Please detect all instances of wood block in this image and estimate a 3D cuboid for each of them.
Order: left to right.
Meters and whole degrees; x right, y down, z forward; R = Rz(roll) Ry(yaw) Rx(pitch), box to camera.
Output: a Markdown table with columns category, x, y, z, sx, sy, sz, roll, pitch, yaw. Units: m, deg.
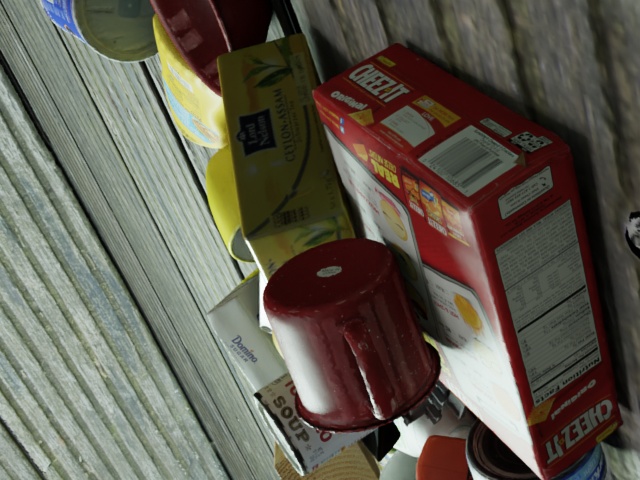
| category | x | y | z | sx | sy | sz | roll | pitch | yaw |
| --- | --- | --- | --- | --- | --- | --- | --- | --- | --- |
| wood block | 0.007 | 0.237 | 1.204 | 0.091 | 0.090 | 0.206 | 60 | -178 | -7 |

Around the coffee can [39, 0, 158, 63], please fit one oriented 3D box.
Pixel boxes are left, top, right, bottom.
| category | x | y | z | sx | sy | sz | roll | pitch | yaw |
| --- | --- | --- | --- | --- | --- | --- | --- | --- | --- |
| coffee can | -0.200 | -0.231 | 1.007 | 0.140 | 0.102 | 0.103 | 36 | 154 | 56 |

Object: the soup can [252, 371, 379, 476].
| category | x | y | z | sx | sy | sz | roll | pitch | yaw |
| --- | --- | --- | --- | --- | --- | --- | --- | --- | --- |
| soup can | 0.013 | 0.108 | 0.739 | 0.068 | 0.102 | 0.068 | 54 | 167 | 18 |

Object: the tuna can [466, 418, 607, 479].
| category | x | y | z | sx | sy | sz | roll | pitch | yaw |
| --- | --- | --- | --- | --- | --- | --- | --- | --- | --- |
| tuna can | 0.138 | 0.137 | 0.686 | 0.086 | 0.086 | 0.033 | 36 | 152 | 56 |

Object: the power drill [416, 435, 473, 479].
| category | x | y | z | sx | sy | sz | roll | pitch | yaw |
| --- | --- | --- | --- | --- | --- | --- | --- | --- | --- |
| power drill | 0.099 | 0.207 | 0.843 | 0.188 | 0.184 | 0.057 | 100 | 179 | -65 |

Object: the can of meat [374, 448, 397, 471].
| category | x | y | z | sx | sy | sz | roll | pitch | yaw |
| --- | --- | --- | --- | --- | --- | --- | --- | --- | --- |
| can of meat | 0.092 | 0.224 | 1.071 | 0.084 | 0.057 | 0.102 | 64 | 165 | -15 |

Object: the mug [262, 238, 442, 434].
| category | x | y | z | sx | sy | sz | roll | pitch | yaw |
| --- | --- | --- | --- | --- | --- | --- | --- | --- | --- |
| mug | 0.018 | 0.057 | 0.614 | 0.117 | 0.093 | 0.081 | -115 | 3 | -64 |

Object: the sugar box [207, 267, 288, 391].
| category | x | y | z | sx | sy | sz | roll | pitch | yaw |
| --- | --- | --- | --- | --- | --- | --- | --- | --- | --- |
| sugar box | -0.036 | 0.068 | 0.998 | 0.093 | 0.048 | 0.176 | 57 | -153 | -4 |

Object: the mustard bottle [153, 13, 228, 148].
| category | x | y | z | sx | sy | sz | roll | pitch | yaw |
| --- | --- | --- | --- | --- | --- | --- | --- | --- | --- |
| mustard bottle | -0.107 | -0.136 | 0.982 | 0.096 | 0.058 | 0.192 | 45 | 163 | 12 |

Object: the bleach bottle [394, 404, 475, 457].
| category | x | y | z | sx | sy | sz | roll | pitch | yaw |
| --- | --- | --- | --- | --- | --- | --- | --- | --- | --- |
| bleach bottle | 0.074 | 0.155 | 0.979 | 0.251 | 0.068 | 0.102 | 24 | 145 | 62 |

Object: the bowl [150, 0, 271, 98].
| category | x | y | z | sx | sy | sz | roll | pitch | yaw |
| --- | --- | --- | --- | --- | --- | --- | --- | --- | --- |
| bowl | -0.084 | -0.189 | 0.805 | 0.162 | 0.055 | 0.162 | 52 | 164 | 21 |

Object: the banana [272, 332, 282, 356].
| category | x | y | z | sx | sy | sz | roll | pitch | yaw |
| --- | --- | --- | --- | --- | --- | --- | --- | --- | --- |
| banana | 0.007 | 0.055 | 0.803 | 0.198 | 0.069 | 0.037 | 127 | 152 | -56 |

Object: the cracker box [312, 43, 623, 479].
| category | x | y | z | sx | sy | sz | roll | pitch | yaw |
| --- | --- | --- | --- | --- | --- | --- | --- | --- | --- |
| cracker box | 0.088 | 0.011 | 0.621 | 0.164 | 0.072 | 0.213 | 43 | 161 | 50 |
